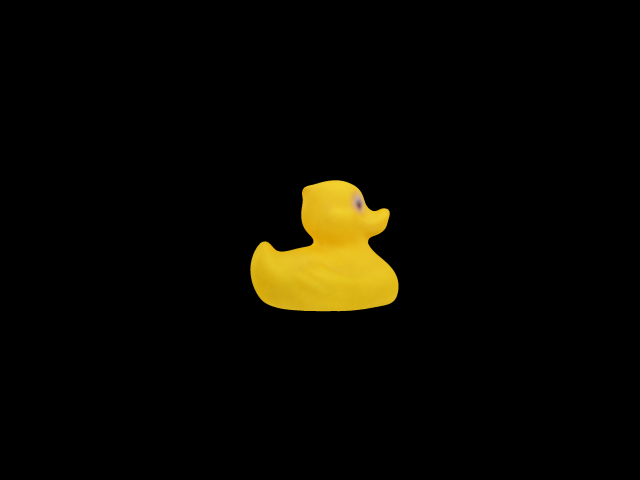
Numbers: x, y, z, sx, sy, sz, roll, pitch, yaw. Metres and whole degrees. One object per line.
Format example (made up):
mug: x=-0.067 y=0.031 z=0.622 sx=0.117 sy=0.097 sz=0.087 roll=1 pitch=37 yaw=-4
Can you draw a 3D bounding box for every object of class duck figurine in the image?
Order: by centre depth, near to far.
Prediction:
duck figurine: x=0.004 y=0.001 z=0.400 sx=0.104 sy=0.086 sz=0.077 roll=-1 pitch=7 yaw=-9
